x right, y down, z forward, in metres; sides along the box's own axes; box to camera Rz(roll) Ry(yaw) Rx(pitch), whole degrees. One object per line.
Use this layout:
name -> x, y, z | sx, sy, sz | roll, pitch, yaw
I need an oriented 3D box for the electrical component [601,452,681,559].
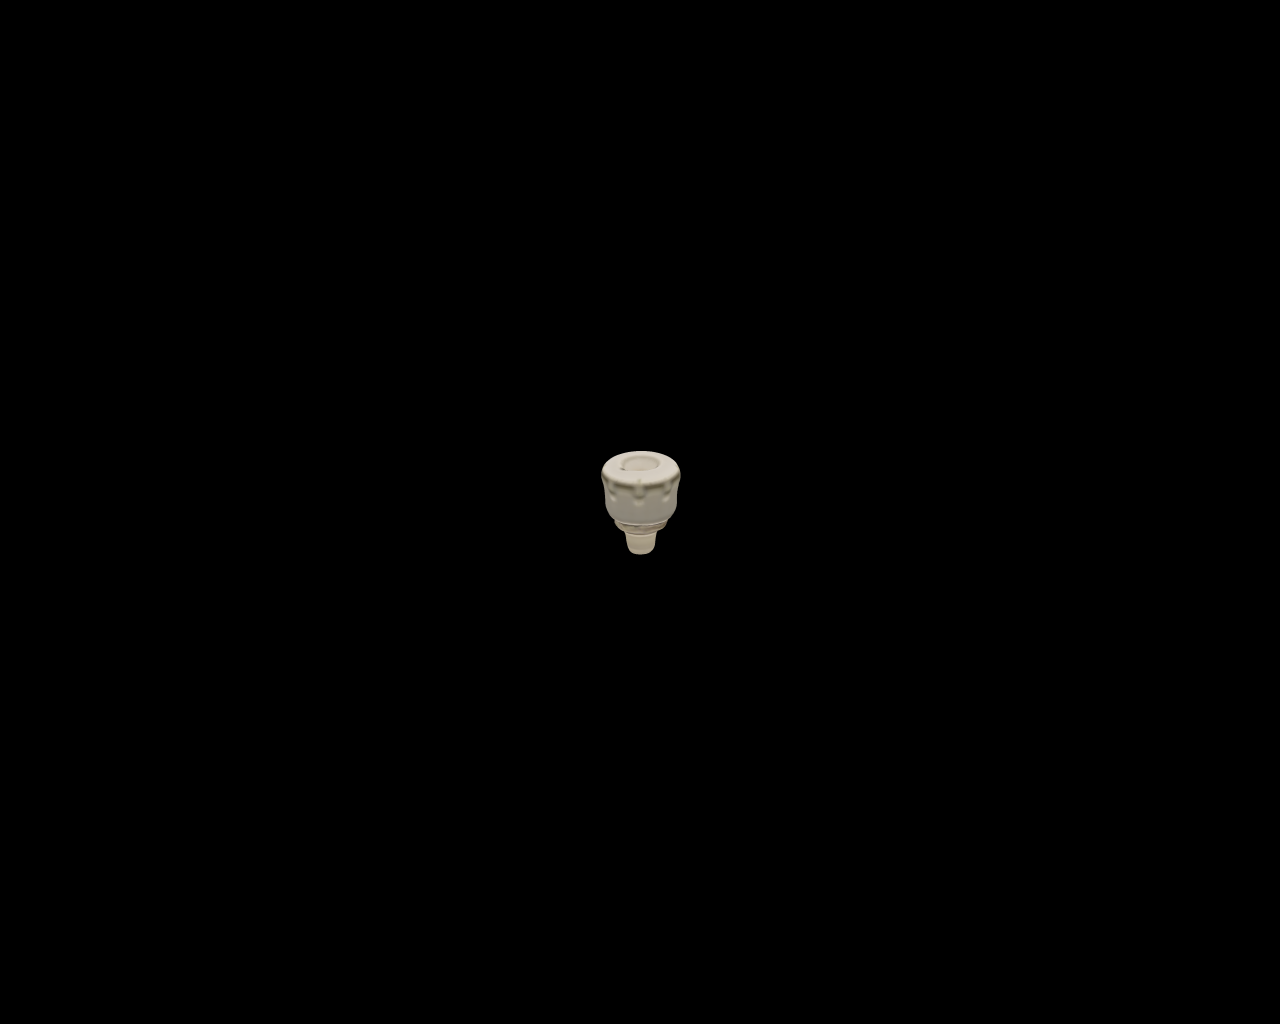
electrical component -> 0.001, -0.003, 0.650 | 0.048, 0.062, 0.048 | 0, 26, 0
